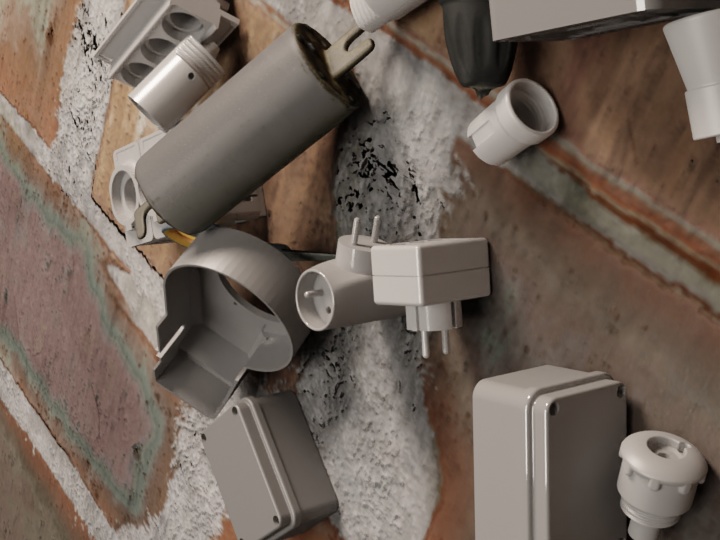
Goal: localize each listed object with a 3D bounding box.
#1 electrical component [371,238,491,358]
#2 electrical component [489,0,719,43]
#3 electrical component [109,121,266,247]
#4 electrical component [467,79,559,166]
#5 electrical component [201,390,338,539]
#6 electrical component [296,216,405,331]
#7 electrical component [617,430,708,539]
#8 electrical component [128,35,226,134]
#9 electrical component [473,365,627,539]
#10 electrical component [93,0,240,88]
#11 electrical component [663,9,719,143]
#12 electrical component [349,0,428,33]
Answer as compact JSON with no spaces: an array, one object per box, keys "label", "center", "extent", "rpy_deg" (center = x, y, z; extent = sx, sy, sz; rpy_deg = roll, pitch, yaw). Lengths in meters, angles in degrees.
[{"label":"electrical component","center":[0.048,0.019,0.714],"extent":[0.047,0.066,0.076],"rpy_deg":[1,96,50]},{"label":"electrical component","center":[0.130,-0.160,0.580],"extent":[0.113,0.078,0.057],"rpy_deg":[1,99,50]},{"label":"electrical component","center":[-0.156,-0.076,0.942],"extent":[0.150,0.062,0.089],"rpy_deg":[-11,87,50]},{"label":"electrical component","center":[0.093,-0.090,0.665],"extent":[0.046,0.040,0.040],"rpy_deg":[-37,68,52]},{"label":"electrical component","center":[-0.077,0.165,0.891],"extent":[0.078,0.057,0.113],"rpy_deg":[-42,64,44]},{"label":"electrical component","center":[0.000,0.000,0.759],"extent":[0.043,0.077,0.079],"rpy_deg":[28,116,44]},{"label":"electrical component","center":[0.167,0.126,0.610],"extent":[0.048,0.048,0.062],"rpy_deg":[32,126,42]},{"label":"electrical component","center":[-0.146,-0.155,0.881],"extent":[0.081,0.043,0.043],"rpy_deg":[-47,50,-7]},{"label":"electrical component","center":[0.115,0.118,0.643],"extent":[0.057,0.078,0.113],"rpy_deg":[7,101,52]},{"label":"electrical component","center":[-0.166,-0.209,0.925],"extent":[0.121,0.079,0.063],"rpy_deg":[-32,44,47]},{"label":"electrical component","center":[0.185,-0.099,0.556],"extent":[0.044,0.044,0.065],"rpy_deg":[-8,94,50]},{"label":"electrical component","center":[0.022,-0.193,0.728],"extent":[0.081,0.043,0.043],"rpy_deg":[-23,78,49]}]
